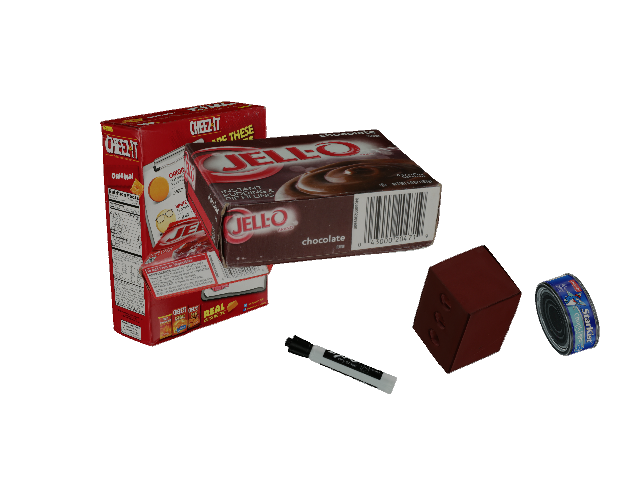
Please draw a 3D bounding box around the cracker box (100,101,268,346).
[{"bbox_3d":[-0.131,-0.022,1.061,0.072,0.214,0.163,13,21,40],"label":"cracker box"}]

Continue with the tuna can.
[{"bbox_3d":[0.267,0.081,1.161,0.033,0.086,0.086,-17,3,-10],"label":"tuna can"}]

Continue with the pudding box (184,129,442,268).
[{"bbox_3d":[-0.007,-0.024,0.547,0.113,0.039,0.090,-4,26,-18],"label":"pudding box"}]

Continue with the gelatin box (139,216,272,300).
[{"bbox_3d":[-0.072,0.004,0.734,0.089,0.030,0.073,-13,23,17],"label":"gelatin box"}]

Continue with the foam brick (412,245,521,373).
[{"bbox_3d":[0.111,0.053,0.817,0.051,0.053,0.078,-19,-37,-23],"label":"foam brick"}]

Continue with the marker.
[{"bbox_3d":[0.020,0.127,1.103,0.121,0.020,0.020,22,2,6],"label":"marker"}]
